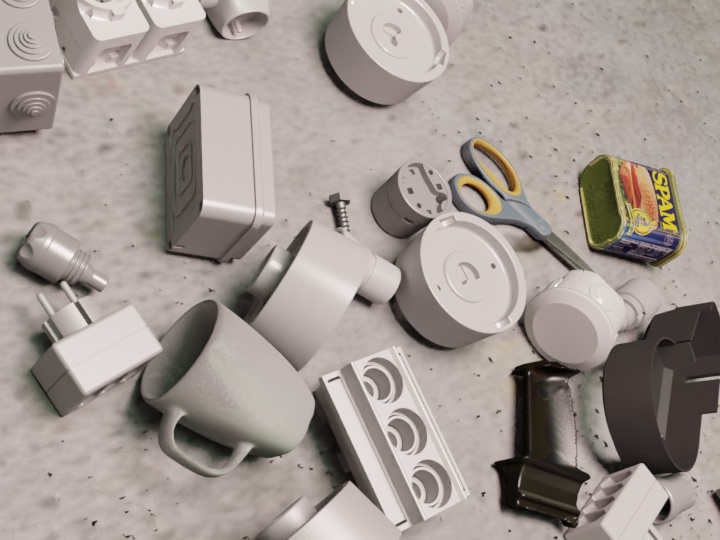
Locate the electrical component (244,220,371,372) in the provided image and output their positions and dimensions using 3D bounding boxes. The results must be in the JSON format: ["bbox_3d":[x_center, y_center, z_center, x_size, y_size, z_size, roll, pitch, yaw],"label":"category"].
[{"bbox_3d":[-0.046,0.014,0.782,0.060,0.108,0.108,33,51,-9],"label":"electrical component"}]

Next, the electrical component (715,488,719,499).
[{"bbox_3d":[0.360,0.224,0.994,0.045,0.045,0.055,-1,68,-36],"label":"electrical component"}]

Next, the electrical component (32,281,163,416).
[{"bbox_3d":[-0.183,0.043,0.707,0.066,0.047,0.076,-32,86,-41],"label":"electrical component"}]

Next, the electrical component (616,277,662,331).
[{"bbox_3d":[0.255,0.037,1.023,0.078,0.040,0.040,-32,87,-41],"label":"electrical component"}]

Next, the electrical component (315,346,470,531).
[{"bbox_3d":[0.019,0.127,0.794,0.079,0.063,0.121,-17,77,-40],"label":"electrical component"}]

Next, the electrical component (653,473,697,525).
[{"bbox_3d":[0.271,0.200,0.949,0.046,0.040,0.040,-6,70,-44],"label":"electrical component"}]

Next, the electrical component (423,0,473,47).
[{"bbox_3d":[0.064,-0.249,1.016,0.080,0.080,0.051,44,44,-8],"label":"electrical component"}]

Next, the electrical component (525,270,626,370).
[{"bbox_3d":[0.191,0.044,0.949,0.080,0.080,0.051,51,44,-2],"label":"electrical component"}]

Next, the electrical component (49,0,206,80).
[{"bbox_3d":[-0.212,-0.252,0.835,0.105,0.060,0.186,-25,82,-41],"label":"electrical component"}]

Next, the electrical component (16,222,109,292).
[{"bbox_3d":[-0.200,-0.005,0.730,0.061,0.035,0.035,34,51,-20],"label":"electrical component"}]

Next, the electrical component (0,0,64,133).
[{"bbox_3d":[-0.238,-0.150,0.738,0.048,0.099,0.099,-9,71,-25],"label":"electrical component"}]

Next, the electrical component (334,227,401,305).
[{"bbox_3d":[0.000,0.000,0.864,0.065,0.044,0.044,30,52,-24],"label":"electrical component"}]

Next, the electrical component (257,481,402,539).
[{"bbox_3d":[-0.033,0.183,0.702,0.060,0.108,0.108,50,48,5],"label":"electrical component"}]

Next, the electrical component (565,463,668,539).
[{"bbox_3d":[0.227,0.220,0.901,0.075,0.047,0.083,51,49,-2],"label":"electrical component"}]

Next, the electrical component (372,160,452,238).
[{"bbox_3d":[0.043,-0.059,0.920,0.055,0.047,0.055,16,58,-28],"label":"electrical component"}]

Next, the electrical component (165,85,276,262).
[{"bbox_3d":[-0.105,-0.071,0.802,0.057,0.078,0.113,9,61,-28],"label":"electrical component"}]

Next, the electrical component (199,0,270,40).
[{"bbox_3d":[-0.123,-0.237,0.900,0.079,0.044,0.077,-10,72,-38],"label":"electrical component"}]

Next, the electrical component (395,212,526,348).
[{"bbox_3d":[0.078,0.013,0.898,0.108,0.060,0.108,16,58,-28],"label":"electrical component"}]

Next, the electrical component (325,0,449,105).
[{"bbox_3d":[0.019,-0.200,0.970,0.108,0.060,0.108,16,58,-28],"label":"electrical component"}]
